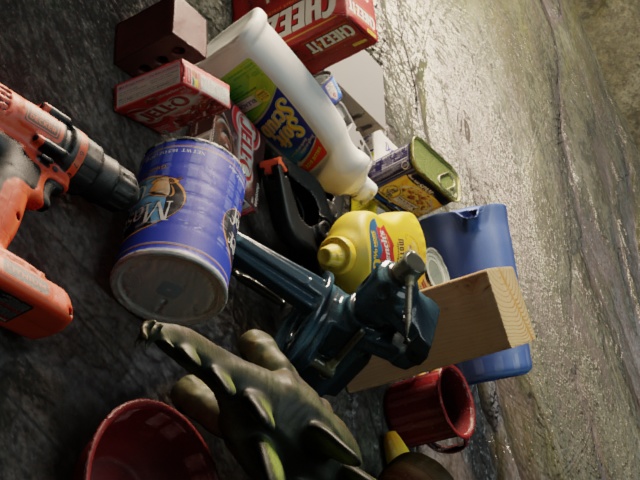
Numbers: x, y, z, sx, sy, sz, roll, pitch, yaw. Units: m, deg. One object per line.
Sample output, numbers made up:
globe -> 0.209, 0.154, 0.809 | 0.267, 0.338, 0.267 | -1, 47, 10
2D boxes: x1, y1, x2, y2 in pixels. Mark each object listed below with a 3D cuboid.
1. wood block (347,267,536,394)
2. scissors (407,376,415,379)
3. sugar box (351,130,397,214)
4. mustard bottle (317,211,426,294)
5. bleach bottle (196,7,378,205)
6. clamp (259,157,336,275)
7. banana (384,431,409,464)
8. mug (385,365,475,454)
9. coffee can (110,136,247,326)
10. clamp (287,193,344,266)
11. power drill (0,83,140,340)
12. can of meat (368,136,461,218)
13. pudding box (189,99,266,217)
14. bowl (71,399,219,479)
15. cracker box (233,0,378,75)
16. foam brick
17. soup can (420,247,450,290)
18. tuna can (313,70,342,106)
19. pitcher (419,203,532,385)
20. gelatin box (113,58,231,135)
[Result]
wood block -> 0.126, 0.103, 1.223 | 0.090, 0.206, 0.091 | -2, 74, -61
scissors -> 0.127, 0.112, 1.420 | 0.096, 0.016, 0.202 | 34, 44, -50
sugar box -> 0.082, -0.055, 1.418 | 0.093, 0.048, 0.176 | 40, 37, -38
mustard bottle -> 0.053, 0.016, 1.178 | 0.191, 0.058, 0.096 | -1, 90, -59
bleach bottle -> -0.021, -0.135, 1.190 | 0.250, 0.103, 0.068 | 44, 44, -22
clamp -> -0.008, 0.001, 1.176 | 0.210, 0.036, 0.164 | 53, 40, -33
banana -> 0.120, 0.320, 1.258 | 0.069, 0.037, 0.198 | -119, -176, -75
mug -> 0.138, 0.215, 1.303 | 0.117, 0.082, 0.093 | 57, 31, -21
coffee can -> -0.125, -0.008, 0.964 | 0.102, 0.103, 0.140 | 46, 36, -37
clamp -> -0.005, -0.028, 1.257 | 0.120, 0.039, 0.171 | 17, 57, -58
power drill -> -0.223, -0.020, 0.841 | 0.184, 0.057, 0.187 | 33, 42, -38
can of meat -> 0.116, -0.073, 1.352 | 0.102, 0.084, 0.057 | 36, 41, -35
pudding box -> -0.099, -0.091, 1.128 | 0.090, 0.039, 0.113 | 46, 37, -39
bowl -> -0.145, 0.210, 0.838 | 0.162, 0.055, 0.162 | 38, 41, -44
cracker box -> -0.025, -0.300, 1.261 | 0.072, 0.164, 0.213 | 30, 47, -46
foam brick -> -0.157, -0.197, 1.055 | 0.053, 0.078, 0.051 | 35, 43, -47
soup can -> 0.101, 0.055, 1.320 | 0.068, 0.102, 0.068 | 39, 40, -44
tuna can -> -0.017, -0.166, 1.272 | 0.033, 0.086, 0.086 | 61, 30, -19
pitcher -> 0.220, 0.078, 1.506 | 0.148, 0.145, 0.243 | 0, 75, -47
gelatin box -> -0.143, -0.136, 1.028 | 0.073, 0.089, 0.030 | 24, 56, -53
